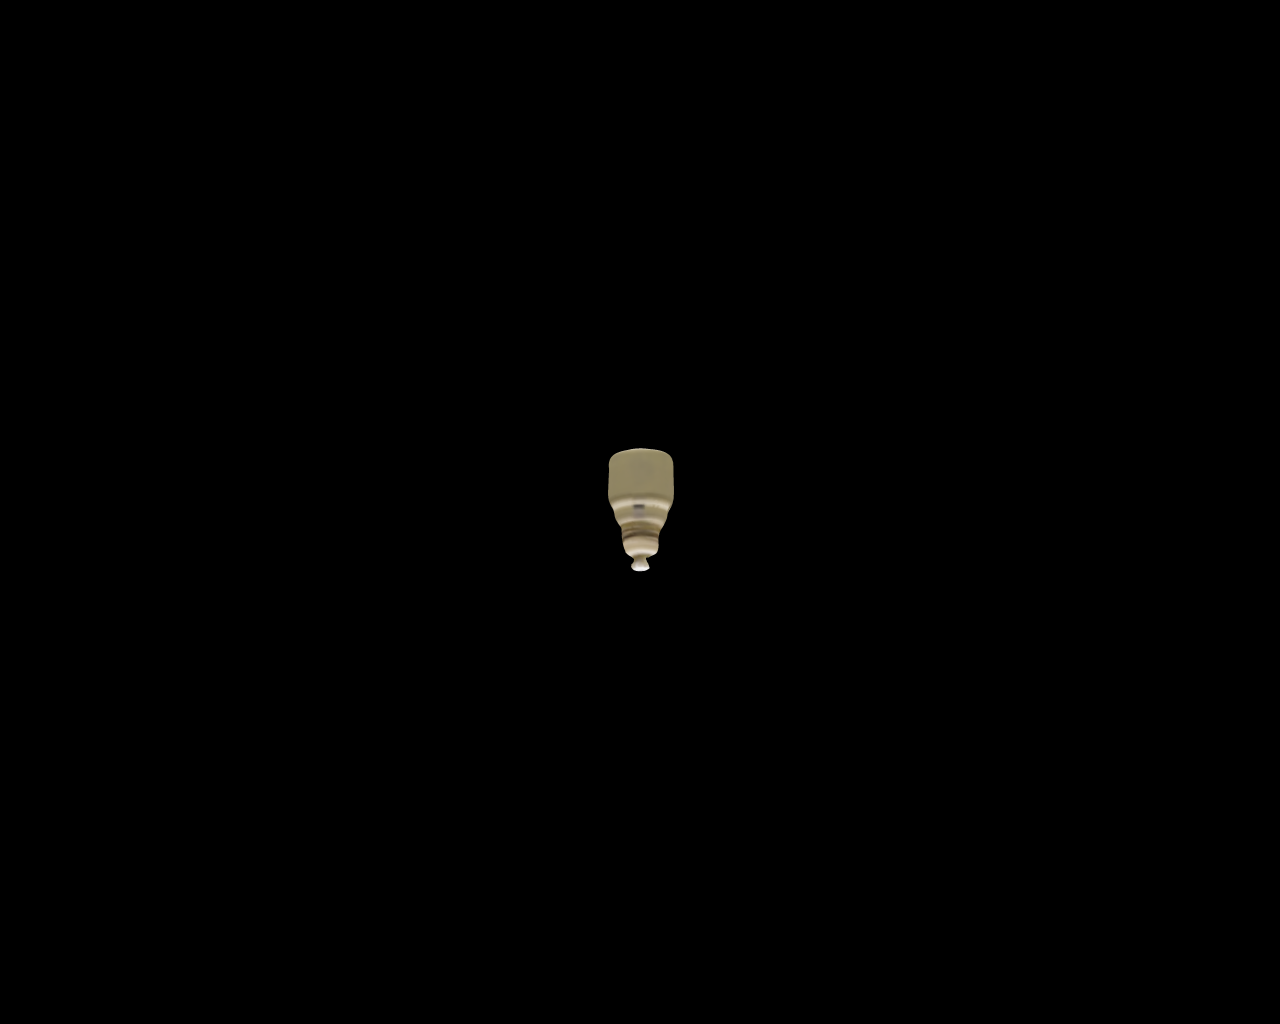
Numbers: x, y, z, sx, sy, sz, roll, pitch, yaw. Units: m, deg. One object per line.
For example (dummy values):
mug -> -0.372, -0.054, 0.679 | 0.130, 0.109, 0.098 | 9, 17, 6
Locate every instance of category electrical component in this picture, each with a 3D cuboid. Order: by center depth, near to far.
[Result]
electrical component -> 0.001, -0.003, 0.650 | 0.040, 0.078, 0.040 | 0, -14, 0
